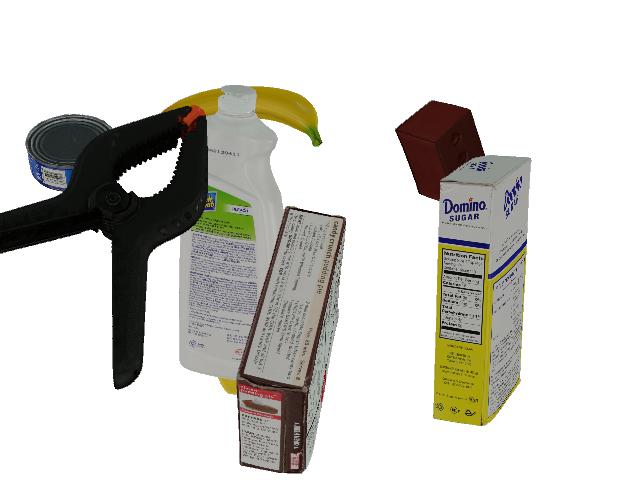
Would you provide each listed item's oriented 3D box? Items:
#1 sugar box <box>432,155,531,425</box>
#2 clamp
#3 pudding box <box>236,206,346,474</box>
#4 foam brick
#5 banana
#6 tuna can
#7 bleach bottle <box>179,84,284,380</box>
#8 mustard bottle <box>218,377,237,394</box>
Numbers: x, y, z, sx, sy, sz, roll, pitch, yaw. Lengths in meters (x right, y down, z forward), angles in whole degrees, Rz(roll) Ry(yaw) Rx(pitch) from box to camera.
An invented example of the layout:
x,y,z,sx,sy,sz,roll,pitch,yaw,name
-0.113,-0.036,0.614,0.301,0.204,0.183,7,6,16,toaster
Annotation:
x,y,z,sx,sy,sz,roll,pitch,yaw,name
0.115,0.033,0.760,0.048,0.176,0.093,5,17,25,sugar box
-0.132,-0.009,0.709,0.165,0.209,0.036,37,-30,13,clamp
-0.014,0.053,0.564,0.039,0.113,0.090,8,-39,5,pudding box
0.114,-0.081,0.982,0.053,0.078,0.051,-41,38,-22,foam brick
-0.085,-0.149,1.221,0.198,0.037,0.069,8,42,17,banana
-0.243,-0.086,1.047,0.086,0.034,0.086,2,42,-2,tuna can
-0.068,-0.006,0.909,0.102,0.251,0.068,8,23,8,bleach bottle
-0.082,0.076,1.158,0.058,0.096,0.191,-1,28,-2,mustard bottle
